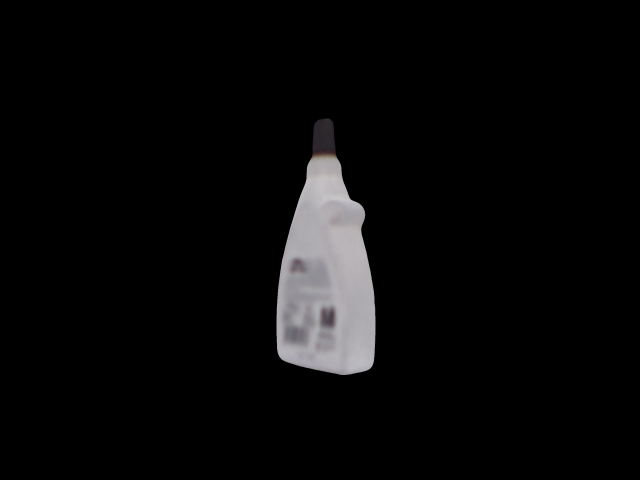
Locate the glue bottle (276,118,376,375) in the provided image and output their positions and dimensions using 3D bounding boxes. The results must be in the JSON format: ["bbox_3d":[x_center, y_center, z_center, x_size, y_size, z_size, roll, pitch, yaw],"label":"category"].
[{"bbox_3d":[0.004,0.001,0.400,0.037,0.173,0.077,0,0,-43],"label":"glue bottle"}]
